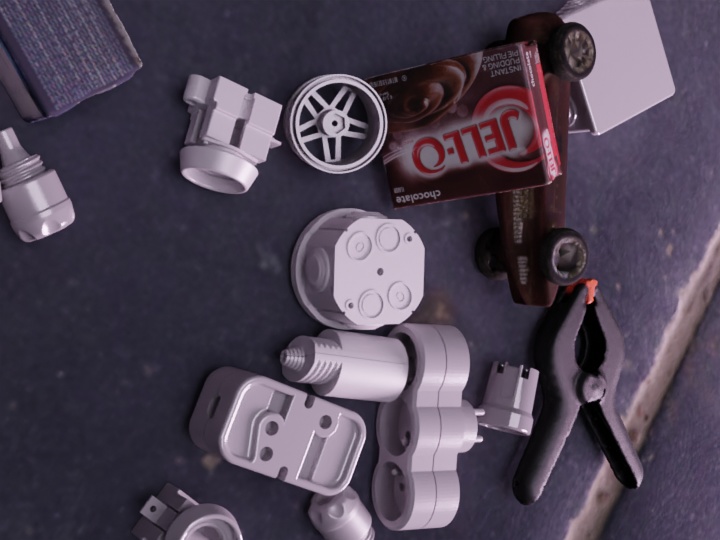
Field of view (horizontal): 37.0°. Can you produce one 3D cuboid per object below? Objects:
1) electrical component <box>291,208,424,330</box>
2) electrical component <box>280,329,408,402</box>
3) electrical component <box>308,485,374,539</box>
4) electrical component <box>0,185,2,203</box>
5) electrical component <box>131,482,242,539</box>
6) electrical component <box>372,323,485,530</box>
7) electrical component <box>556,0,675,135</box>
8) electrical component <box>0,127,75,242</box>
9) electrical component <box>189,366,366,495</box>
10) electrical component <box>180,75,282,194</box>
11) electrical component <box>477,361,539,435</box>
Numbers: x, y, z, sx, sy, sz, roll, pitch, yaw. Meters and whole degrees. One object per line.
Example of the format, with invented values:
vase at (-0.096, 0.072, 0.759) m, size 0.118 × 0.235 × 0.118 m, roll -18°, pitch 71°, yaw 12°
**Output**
electrical component at (0.000, 0.000, 0.698) m, size 0.080 × 0.051 × 0.080 m, roll -2°, pitch 93°, yaw -31°
electrical component at (-0.014, 0.061, 0.697) m, size 0.081 × 0.043 × 0.043 m, roll 10°, pitch 87°, yaw -31°
electrical component at (-0.007, 0.172, 0.712) m, size 0.035 × 0.035 × 0.061 m, roll -42°, pitch 114°, yaw -22°
electrical component at (-0.222, -0.052, 0.558) m, size 0.078 × 0.058 × 0.057 m, roll -28°, pitch 103°, yaw -27°
electrical component at (-0.101, 0.160, 0.643) m, size 0.066 × 0.055 × 0.048 m, roll 45°, pitch 71°, yaw -25°
electrical component at (0.055, 0.106, 0.736) m, size 0.074 × 0.052 × 0.138 m, roll 4°, pitch 90°, yaw -31°
electrical component at (0.176, -0.155, 0.797) m, size 0.100 × 0.048 × 0.099 m, roll -29°, pitch 107°, yaw -27°
electrical component at (-0.184, -0.048, 0.594) m, size 0.035 × 0.035 × 0.061 m, roll -29°, pitch 105°, yaw -27°
electrical component at (-0.053, 0.098, 0.666) m, size 0.095 × 0.059 × 0.053 m, roll 26°, pitch 80°, yaw -30°
electrical component at (-0.081, -0.079, 0.649) m, size 0.066 × 0.048 × 0.055 m, roll 22°, pitch 74°, yaw -30°
electrical component at (0.108, 0.092, 0.775) m, size 0.040 × 0.040 × 0.046 m, roll 21°, pitch 77°, yaw -30°
